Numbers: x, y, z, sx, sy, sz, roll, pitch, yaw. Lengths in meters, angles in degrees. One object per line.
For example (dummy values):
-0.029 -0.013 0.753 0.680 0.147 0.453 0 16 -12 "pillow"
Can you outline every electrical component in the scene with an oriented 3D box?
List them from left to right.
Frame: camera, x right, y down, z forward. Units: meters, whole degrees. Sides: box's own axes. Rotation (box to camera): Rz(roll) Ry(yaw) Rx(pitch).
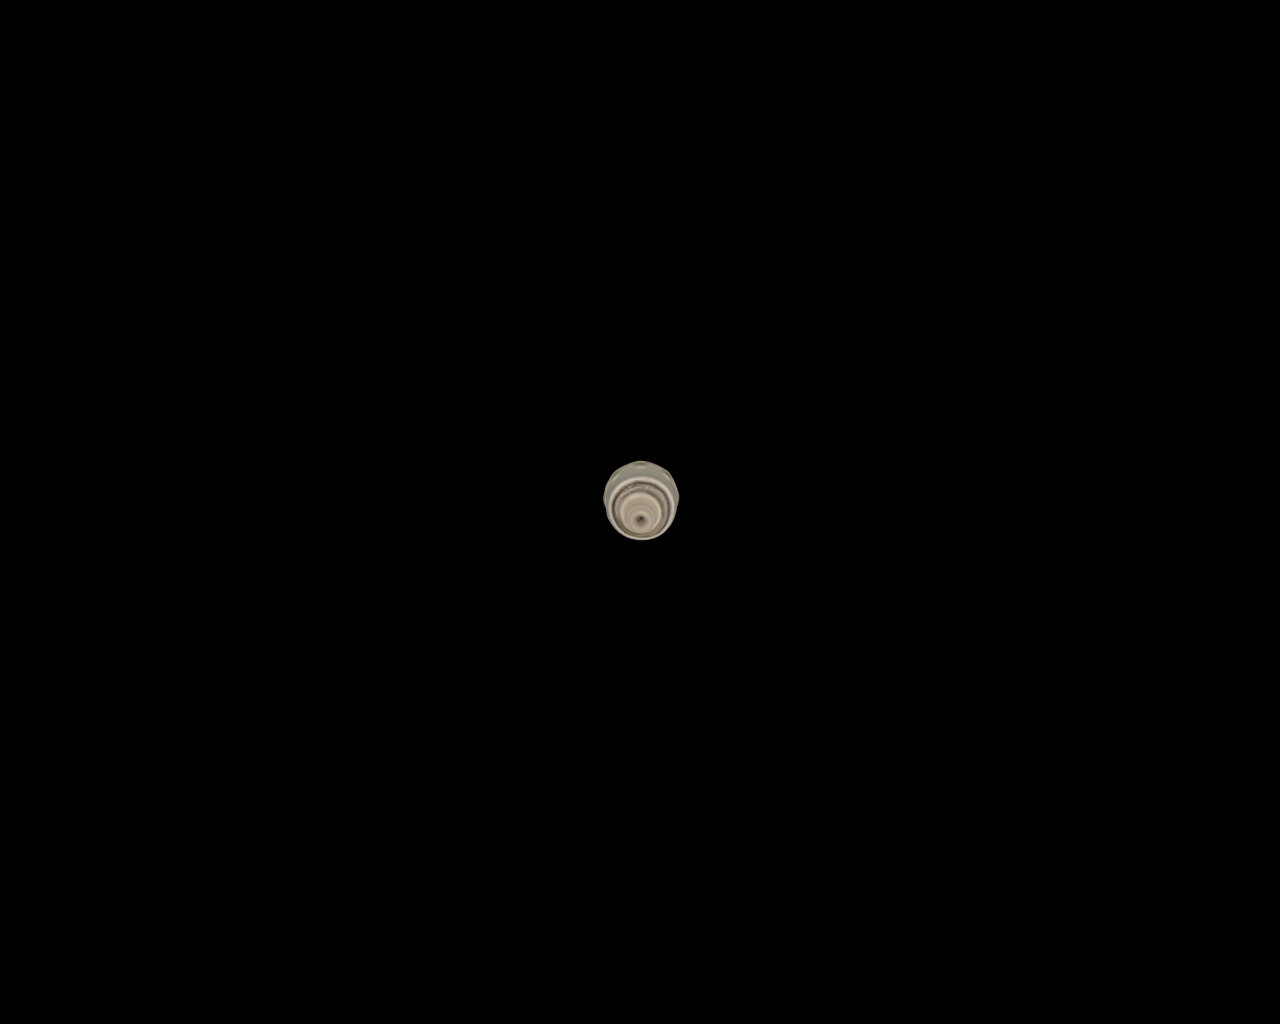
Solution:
0.001 -0.003 0.650 0.048 0.048 0.062 0 16 0 "electrical component"
